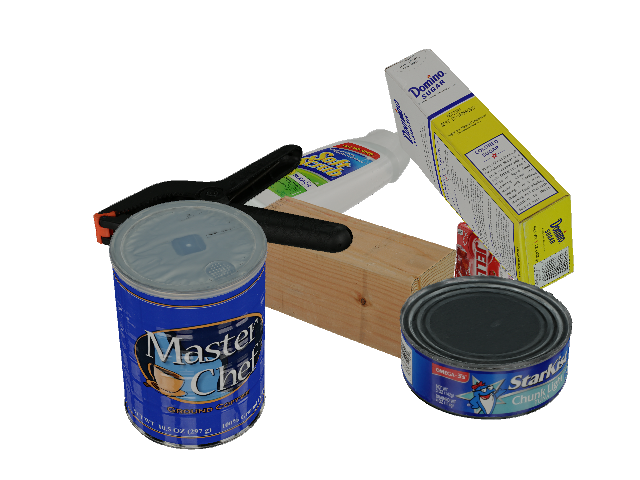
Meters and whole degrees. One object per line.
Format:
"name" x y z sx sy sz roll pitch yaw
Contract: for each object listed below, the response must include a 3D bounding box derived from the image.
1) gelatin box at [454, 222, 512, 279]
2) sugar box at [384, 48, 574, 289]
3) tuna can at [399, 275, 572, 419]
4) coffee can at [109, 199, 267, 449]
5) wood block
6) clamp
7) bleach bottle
"gelatin box" 0.196 0.028 1.281 0.030 0.089 0.073 -18 32 -32
"sugar box" 0.112 -0.052 0.762 0.048 0.176 0.093 -27 -37 -6
"tuna can" 0.083 0.053 0.542 0.086 0.034 0.086 -2 28 1
"coffee can" -0.088 0.058 0.735 0.103 0.140 0.103 2 36 -1
"wood block" 0.023 0.034 1.085 0.206 0.091 0.090 19 31 30
"clamp" -0.089 -0.031 0.926 0.210 0.036 0.164 -6 33 -8
"bleach bottle" 0.012 -0.077 1.280 0.250 0.068 0.103 -30 45 -31
